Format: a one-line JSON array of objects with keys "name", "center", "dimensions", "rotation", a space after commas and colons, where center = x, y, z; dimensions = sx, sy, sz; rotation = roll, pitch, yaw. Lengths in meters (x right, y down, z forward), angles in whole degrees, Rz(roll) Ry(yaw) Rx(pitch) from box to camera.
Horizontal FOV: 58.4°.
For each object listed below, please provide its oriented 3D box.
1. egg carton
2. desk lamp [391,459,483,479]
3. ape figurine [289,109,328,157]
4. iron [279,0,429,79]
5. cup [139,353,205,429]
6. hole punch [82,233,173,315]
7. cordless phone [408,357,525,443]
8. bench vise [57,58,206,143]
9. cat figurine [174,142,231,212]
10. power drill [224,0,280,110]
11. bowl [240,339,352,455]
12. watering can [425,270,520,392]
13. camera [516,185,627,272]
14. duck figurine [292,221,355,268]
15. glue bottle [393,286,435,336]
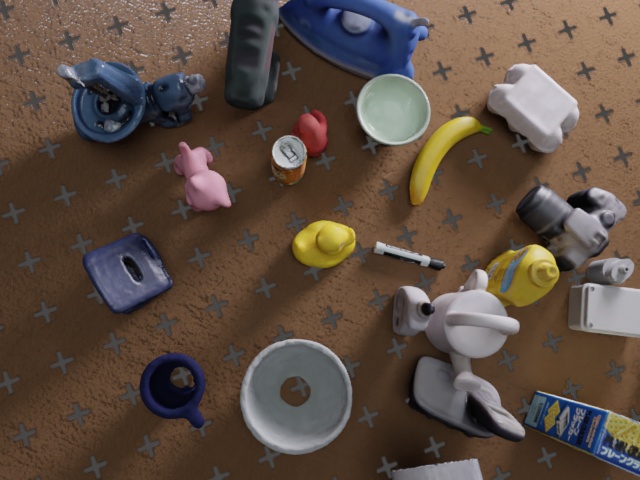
[{"name": "egg carton", "center": [0.361, -0.224, 0.971], "dimensions": [0.150, 0.069, 0.107], "rotation": [41, 81, 1]}, {"name": "desk lamp", "center": [0.161, 0.392, 0.800], "dimensions": [0.118, 0.213, 0.203], "rotation": [-6, 83, -5]}, {"name": "ape figurine", "center": [-0.019, -0.176, 0.921], "dimensions": [0.078, 0.092, 0.076], "rotation": [-27, 85, -8]}, {"name": "iron", "center": [0.051, -0.358, 0.926], "dimensions": [0.258, 0.141, 0.119], "rotation": [19, 81, -2]}, {"name": "cup", "center": [-0.204, 0.223, 0.851], "dimensions": [0.092, 0.095, 0.118], "rotation": [-36, 87, -8]}, {"name": "hole punch", "center": [-0.289, 0.048, 0.869], "dimensions": [0.101, 0.091, 0.108], "rotation": [-32, 86, -8]}, {"name": "cordless phone", "center": [0.212, 0.238, 0.839], "dimensions": [0.147, 0.185, 0.094], "rotation": [21, 81, -1]}, {"name": "bench vise", "center": [-0.283, -0.228, 0.841], "dimensions": [0.207, 0.219, 0.121], "rotation": [-34, 86, -8]}, {"name": "cat figurine", "center": [-0.184, -0.093, 0.883], "dimensions": [0.067, 0.117, 0.128], "rotation": [-26, 85, -7]}, {"name": "power drill", "center": [-0.100, -0.297, 0.871], "dimensions": [0.075, 0.208, 0.230], "rotation": [6, 82, -4]}, {"name": "bowl", "center": [-0.037, 0.234, 0.874], "dimensions": [0.167, 0.074, 0.167], "rotation": [1, 82, -5]}, {"name": "watering can", "center": [0.228, 0.133, 0.850], "dimensions": [0.101, 0.194, 0.173], "rotation": [-10, 83, -6]}, {"name": "camera", "center": [0.404, -0.039, 0.935], "dimensions": [0.137, 0.100, 0.143], "rotation": [41, 81, 1]}, {"name": "duck figurine", "center": [0.008, 0.003, 0.903], "dimensions": [0.104, 0.086, 0.077], "rotation": [-11, 83, -6]}, {"name": "glue bottle", "center": [0.144, 0.106, 0.856], "dimensions": [0.037, 0.173, 0.078], "rotation": [7, 82, -3]}]
